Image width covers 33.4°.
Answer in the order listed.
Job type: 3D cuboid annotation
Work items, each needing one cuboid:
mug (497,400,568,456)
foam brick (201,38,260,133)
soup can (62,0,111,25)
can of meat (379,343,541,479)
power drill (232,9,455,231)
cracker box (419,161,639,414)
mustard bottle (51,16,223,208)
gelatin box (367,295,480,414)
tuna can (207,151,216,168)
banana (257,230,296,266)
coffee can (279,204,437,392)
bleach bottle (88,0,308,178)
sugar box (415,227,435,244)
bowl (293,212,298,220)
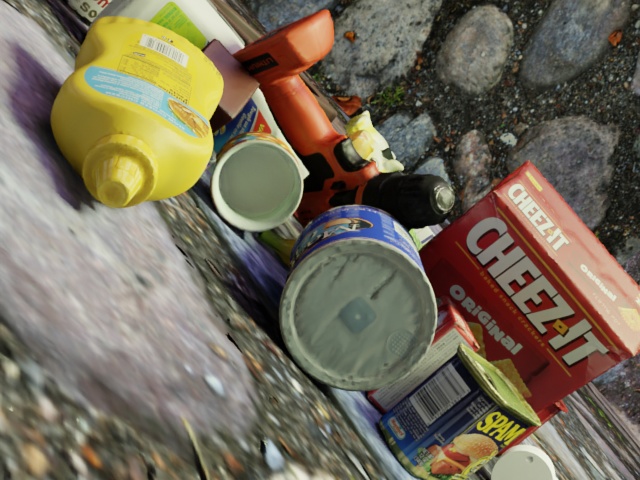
[{"bbox_3d":[0.183,0.161,1.047,0.093,0.081,0.117,48,9,-1],"label":"mug"},{"bbox_3d":[-0.096,-0.112,0.847,0.053,0.078,0.051,46,48,-15],"label":"foam brick"},{"bbox_3d":[-0.186,-0.248,0.957,0.068,0.102,0.068,47,9,-10],"label":"soup can"},{"bbox_3d":[0.100,0.130,0.769,0.057,0.084,0.102,55,11,34],"label":"can of meat"},{"bbox_3d":[0.013,-0.085,0.856,0.185,0.057,0.187,-5,-64,55],"label":"power drill"},{"bbox_3d":[0.142,0.064,0.876,0.164,0.214,0.072,50,46,4],"label":"cracker box"},{"bbox_3d":[-0.111,-0.073,0.646,0.096,0.058,0.191,26,26,-16],"label":"mustard bottle"},{"bbox_3d":[0.075,0.088,0.816,0.030,0.089,0.073,47,9,-11],"label":"gelatin box"},{"bbox_3d":[-0.118,-0.079,0.784,0.086,0.034,0.086,46,9,-10],"label":"tuna can"},{"bbox_3d":[0.004,0.015,0.960,0.070,0.037,0.197,50,9,12],"label":"banana"},{"bbox_3d":[0.026,0.036,0.757,0.103,0.103,0.140,47,9,-8],"label":"coffee can"},{"bbox_3d":[-0.080,-0.123,0.932,0.250,0.103,0.068,44,15,-23],"label":"bleach bottle"},{"bbox_3d":[0.133,0.052,1.252,0.176,0.048,0.093,52,-19,6],"label":"sugar box"},{"bbox_3d":[0.012,-0.039,1.175,0.162,0.055,0.162,47,9,-10],"label":"bowl"}]
